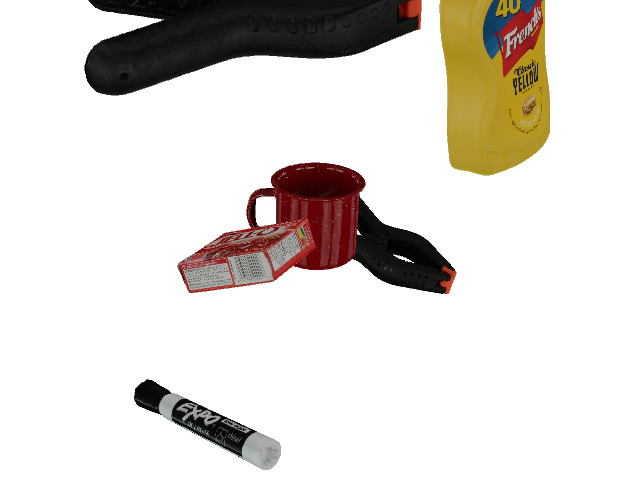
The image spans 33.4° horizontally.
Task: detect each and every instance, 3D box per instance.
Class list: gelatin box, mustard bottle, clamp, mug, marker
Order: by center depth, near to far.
[{"bbox_3d":[-0.034,-0.104,0.504,0.171,0.039,0.120,-3,40,0],"label":"clamp"},{"bbox_3d":[-0.074,0.112,0.664,0.121,0.020,0.020,17,11,39],"label":"marker"},{"bbox_3d":[0.123,-0.149,0.754,0.058,0.191,0.096,18,39,40],"label":"mustard bottle"},{"bbox_3d":[-0.060,0.012,0.868,0.089,0.030,0.073,-9,16,32],"label":"gelatin box"},{"bbox_3d":[-0.016,-0.023,1.063,0.117,0.081,0.093,2,26,0],"label":"mug"},{"bbox_3d":[0.058,0.007,1.255,0.210,0.036,0.164,32,38,23],"label":"clamp"}]
